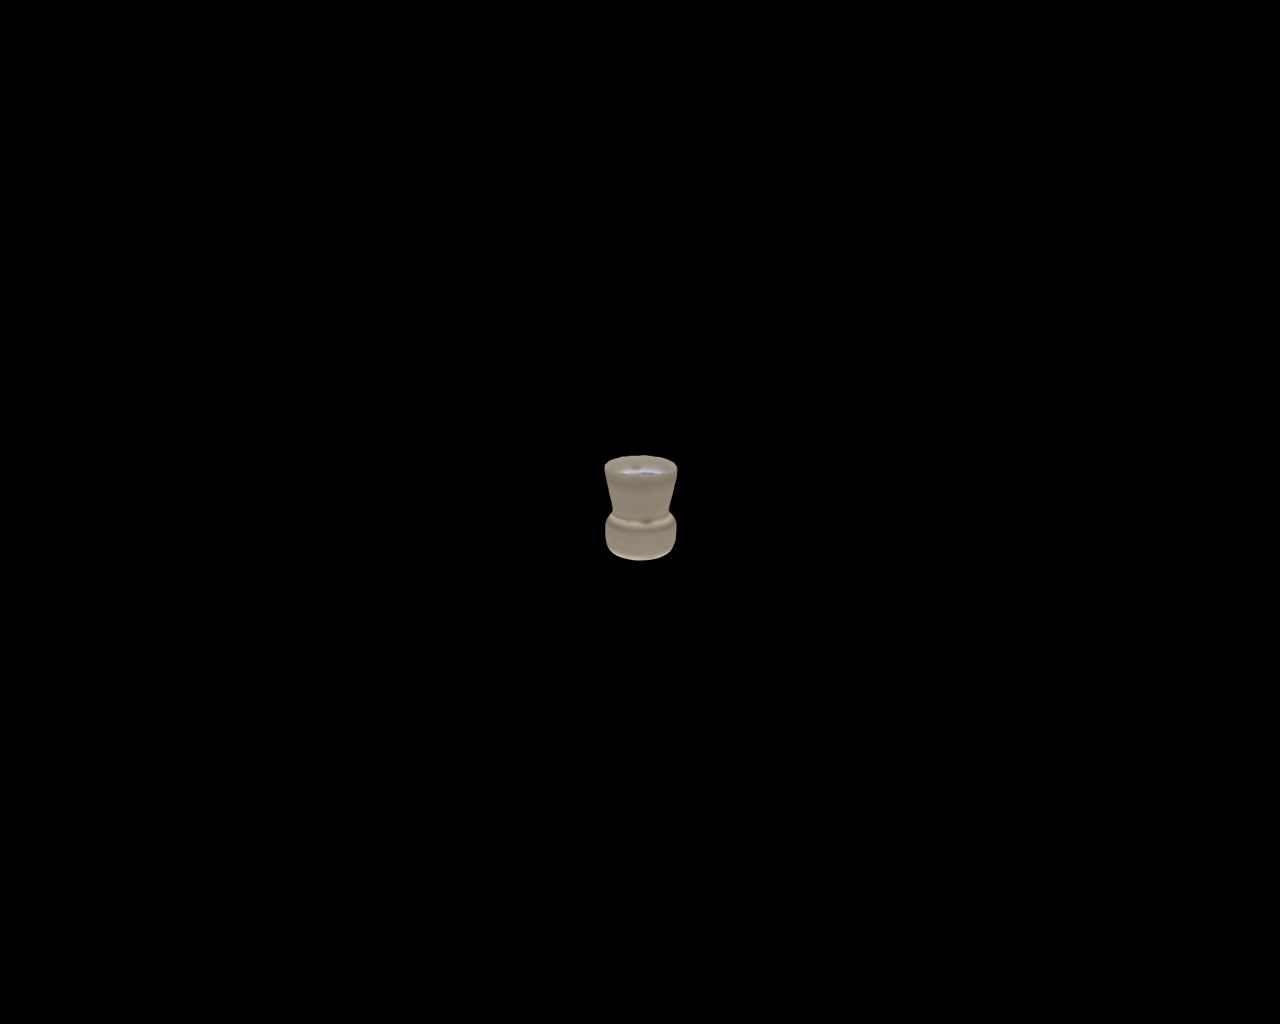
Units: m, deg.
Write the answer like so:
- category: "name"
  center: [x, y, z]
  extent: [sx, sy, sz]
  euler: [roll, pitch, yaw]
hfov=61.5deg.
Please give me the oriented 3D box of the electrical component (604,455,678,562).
- category: "electrical component"
  center: [0.001, -0.003, 0.650]
  extent: [0.045, 0.055, 0.045]
  euler: [0, 19, 0]
